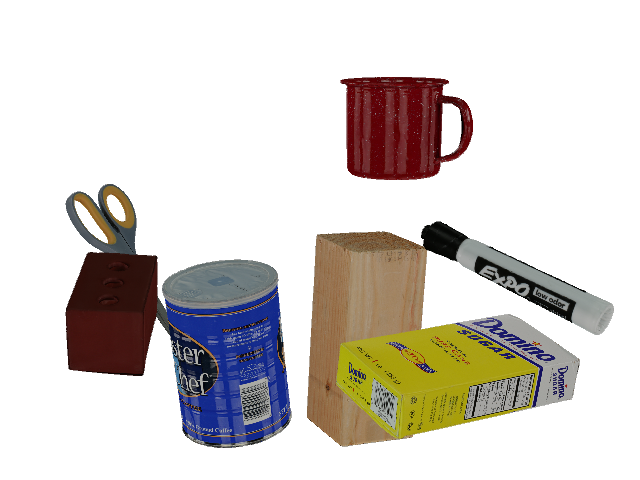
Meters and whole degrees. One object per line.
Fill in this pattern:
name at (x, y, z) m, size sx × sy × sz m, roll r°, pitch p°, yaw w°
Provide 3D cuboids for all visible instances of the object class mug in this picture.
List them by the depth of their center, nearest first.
mug at (0.074, -0.096, 0.914) m, size 0.117 × 0.081 × 0.093 m, roll 5°, pitch 13°, yaw 24°

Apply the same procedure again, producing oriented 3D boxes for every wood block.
wood block at (0.047, 0.101, 1.131) m, size 0.090 × 0.206 × 0.091 m, roll -3°, pitch 14°, yaw -26°

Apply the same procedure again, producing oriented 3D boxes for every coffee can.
coffee can at (-0.083, 0.100, 0.962) m, size 0.103 × 0.140 × 0.103 m, roll -5°, pitch 19°, yaw 1°

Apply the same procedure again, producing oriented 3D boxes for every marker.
marker at (0.107, 0.018, 0.600) m, size 0.121 × 0.020 × 0.020 m, roll 28°, pitch 16°, yaw 33°

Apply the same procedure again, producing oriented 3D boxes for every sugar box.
sugar box at (0.112, 0.105, 0.863) m, size 0.175 × 0.048 × 0.093 m, roll -10°, pitch 27°, yaw -28°

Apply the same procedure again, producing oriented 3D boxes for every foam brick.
foam brick at (-0.144, 0.050, 0.744) m, size 0.053 × 0.051 × 0.078 m, roll 4°, pitch 29°, yaw -3°

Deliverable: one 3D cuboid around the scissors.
scissors at (-0.199, 0.018, 1.171) m, size 0.016 × 0.201 × 0.096 m, roll -28°, pitch 21°, yaw 33°
